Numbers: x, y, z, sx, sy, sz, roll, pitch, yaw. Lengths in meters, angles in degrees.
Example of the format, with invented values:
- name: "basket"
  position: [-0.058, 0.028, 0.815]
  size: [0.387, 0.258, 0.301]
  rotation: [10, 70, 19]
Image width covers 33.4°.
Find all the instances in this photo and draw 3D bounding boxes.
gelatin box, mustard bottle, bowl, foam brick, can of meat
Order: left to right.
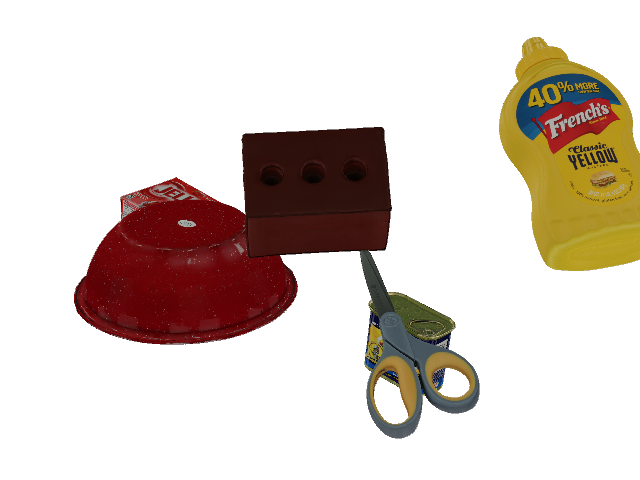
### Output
- name: "gelatin box"
  position: [-0.140, -0.026, 1.042]
  size: [0.089, 0.030, 0.073]
  rotation: [30, 36, 32]
- name: "bowl"
  position: [-0.097, 0.012, 0.765]
  size: [0.162, 0.055, 0.162]
  rotation: [0, 24, 0]
- name: "foam brick"
  position: [-0.003, -0.026, 0.578]
  size: [0.078, 0.053, 0.051]
  rotation: [-4, -24, 0]
- name: "can of meat"
  position: [0.100, 0.120, 1.228]
  size: [0.102, 0.084, 0.057]
  rotation: [27, 33, 37]
- name: "mustard bottle"
  position: [0.184, -0.073, 0.782]
  size: [0.096, 0.191, 0.058]
  rotation: [-11, -31, -4]

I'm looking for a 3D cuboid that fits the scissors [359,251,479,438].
- name: "scissors"
  position: [0.077, 0.073, 0.863]
  size: [0.096, 0.016, 0.201]
  rotation: [-4, 44, 8]
